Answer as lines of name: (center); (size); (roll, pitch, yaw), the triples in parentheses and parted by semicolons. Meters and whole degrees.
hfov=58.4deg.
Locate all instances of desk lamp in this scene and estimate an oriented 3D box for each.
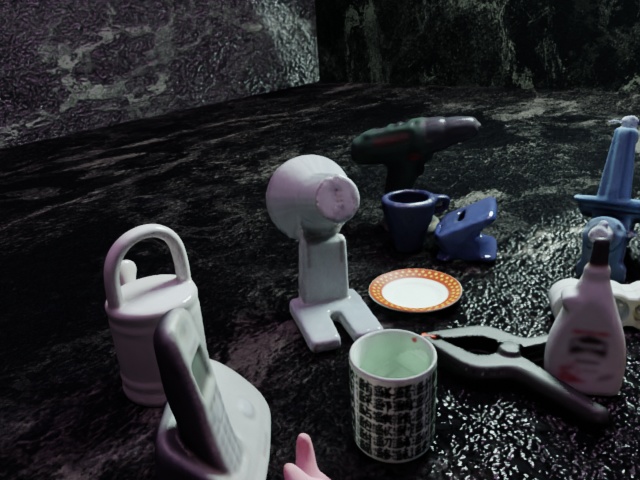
desk lamp: (0.007, 0.003, 0.756); (0.118, 0.214, 0.202); (-10, 23, -14)

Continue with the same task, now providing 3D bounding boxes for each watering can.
watering can: (-0.190, 0.074, 0.637); (0.172, 0.194, 0.101); (8, 25, 27)

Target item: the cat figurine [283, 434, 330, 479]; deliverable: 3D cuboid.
cat figurine: (-0.006, 0.197, 0.410); (0.067, 0.118, 0.127); (-5, 22, -3)

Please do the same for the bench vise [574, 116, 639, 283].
bench vise: (0.440, -0.059, 0.831); (0.121, 0.220, 0.208); (3, 23, 16)

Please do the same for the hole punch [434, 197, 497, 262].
hole punch: (0.239, -0.020, 0.937); (0.101, 0.091, 0.109); (3, 23, 15)

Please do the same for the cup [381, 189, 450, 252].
cup: (0.163, -0.032, 0.973); (0.118, 0.095, 0.091); (-7, 23, -9)

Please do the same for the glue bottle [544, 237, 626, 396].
glue bottle: (0.275, 0.078, 0.584); (0.078, 0.173, 0.037); (2, 23, 14)

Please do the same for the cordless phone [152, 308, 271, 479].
cordless phone: (-0.098, 0.128, 0.503); (0.094, 0.185, 0.147); (-5, 22, -2)

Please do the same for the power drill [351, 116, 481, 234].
power drill: (0.170, -0.121, 1.039); (0.229, 0.208, 0.076); (5, 24, 20)
